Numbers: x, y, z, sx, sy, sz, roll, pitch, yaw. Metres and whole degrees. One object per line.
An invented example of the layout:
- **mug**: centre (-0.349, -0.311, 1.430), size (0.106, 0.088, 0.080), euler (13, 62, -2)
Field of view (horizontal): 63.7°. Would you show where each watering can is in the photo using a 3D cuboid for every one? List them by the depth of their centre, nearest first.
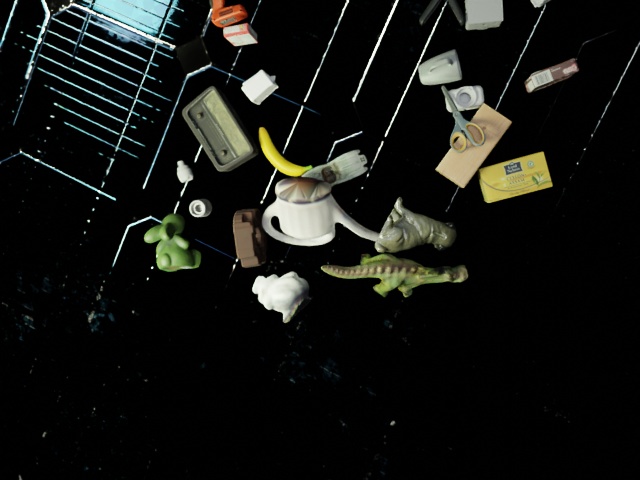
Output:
- **watering can**: centre (0.004, -0.072, 1.439), size (0.347, 0.106, 0.219), euler (0, 132, 6)

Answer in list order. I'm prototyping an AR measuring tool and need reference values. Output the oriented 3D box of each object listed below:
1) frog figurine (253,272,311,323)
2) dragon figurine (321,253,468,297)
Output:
- **frog figurine**: centre (-0.114, 0.143, 1.491), size (0.160, 0.120, 0.139), euler (38, 67, 14)
- **dragon figurine**: centre (0.229, 0.080, 1.332), size (0.241, 0.410, 0.123), euler (-15, 75, 50)
